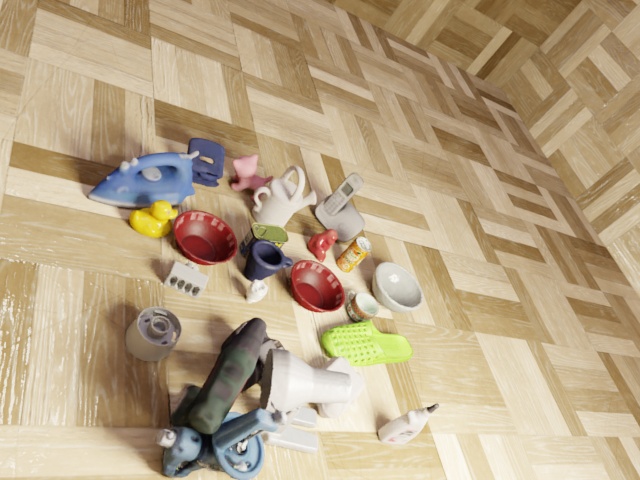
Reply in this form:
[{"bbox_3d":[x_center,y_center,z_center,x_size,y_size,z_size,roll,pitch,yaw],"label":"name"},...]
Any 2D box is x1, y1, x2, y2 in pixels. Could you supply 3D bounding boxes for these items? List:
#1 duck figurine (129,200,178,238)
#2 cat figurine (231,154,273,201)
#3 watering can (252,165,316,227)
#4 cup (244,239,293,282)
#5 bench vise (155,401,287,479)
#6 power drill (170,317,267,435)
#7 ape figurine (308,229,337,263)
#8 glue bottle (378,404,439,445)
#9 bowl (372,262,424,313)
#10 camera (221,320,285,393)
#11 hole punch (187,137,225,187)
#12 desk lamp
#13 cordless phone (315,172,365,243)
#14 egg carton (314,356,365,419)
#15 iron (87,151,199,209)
[{"bbox_3d":[-0.380,-0.059,1.323,0.105,0.086,0.077,10,46,-35],"label":"duck figurine"},{"bbox_3d":[-0.192,-0.184,1.591,0.128,0.117,0.067,26,39,-19],"label":"cat figurine"},{"bbox_3d":[-0.091,-0.121,1.551,0.173,0.193,0.101,-15,62,-48],"label":"watering can"},{"bbox_3d":[-0.134,0.063,1.407,0.118,0.094,0.091,16,43,-29],"label":"cup"},{"bbox_3d":[-0.163,0.351,0.978,0.208,0.219,0.121,3,50,-40],"label":"bench vise"},{"bbox_3d":[-0.188,0.268,1.051,0.076,0.208,0.230,34,37,-8],"label":"power drill"},{"bbox_3d":[0.015,0.006,1.599,0.078,0.092,0.076,-20,67,-50],"label":"ape figurine"},{"bbox_3d":[0.208,0.408,1.284,0.078,0.173,0.037,14,44,-31],"label":"glue bottle"},{"bbox_3d":[0.209,0.148,1.637,0.168,0.074,0.167,24,39,-21],"label":"bowl"},{"bbox_3d":[-0.150,0.248,1.195,0.143,0.100,0.137,50,38,14],"label":"camera"},{"bbox_3d":[-0.308,-0.208,1.536,0.109,0.091,0.101,12,45,-33],"label":"hole punch"},{"bbox_3d":[-0.046,0.312,1.126,0.204,0.213,0.118,21,40,-24],"label":"desk lamp"},{"bbox_3d":[0.085,-0.097,1.688,0.147,0.184,0.094,46,37,8],"label":"cordless phone"},{"bbox_3d":[0.034,0.333,1.296,0.107,0.069,0.151,46,37,8],"label":"egg carton"},{"bbox_3d":[-0.406,-0.156,1.353,0.259,0.141,0.118,-14,62,-48],"label":"iron"}]
